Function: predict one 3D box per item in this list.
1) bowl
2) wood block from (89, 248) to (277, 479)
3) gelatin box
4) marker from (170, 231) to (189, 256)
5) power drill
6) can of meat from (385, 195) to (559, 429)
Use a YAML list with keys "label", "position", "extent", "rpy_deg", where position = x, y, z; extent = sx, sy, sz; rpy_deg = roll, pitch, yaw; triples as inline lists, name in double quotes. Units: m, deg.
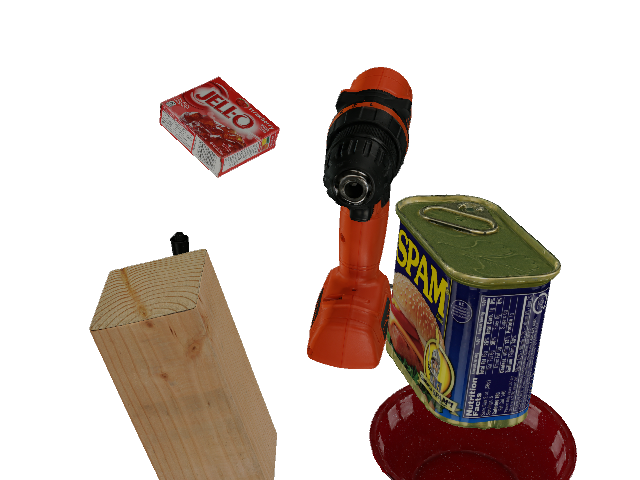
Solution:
- label: "bowl"
  position: [0.119, 0.177, 0.851]
  extent: [0.162, 0.055, 0.162]
  rpy_deg: [0, 31, 0]
- label: "wood block"
  position: [-0.109, 0.124, 0.903]
  extent: [0.090, 0.206, 0.091]
  rpy_deg: [-13, 29, 9]
- label: "gelatin box"
  position: [-0.095, -0.108, 0.994]
  extent: [0.073, 0.030, 0.089]
  rpy_deg: [-31, 63, -35]
- label: "marker"
  position: [-0.144, 0.046, 1.125]
  extent: [0.020, 0.121, 0.020]
  rpy_deg: [-2, 28, 1]
- label: "power drill"
  position: [0.028, -0.009, 0.727]
  extent: [0.057, 0.188, 0.184]
  rpy_deg: [10, 27, 6]
- label: "can of meat"
  position: [0.071, 0.034, 0.536]
  extent: [0.057, 0.084, 0.102]
  rpy_deg: [-3, 24, -16]
